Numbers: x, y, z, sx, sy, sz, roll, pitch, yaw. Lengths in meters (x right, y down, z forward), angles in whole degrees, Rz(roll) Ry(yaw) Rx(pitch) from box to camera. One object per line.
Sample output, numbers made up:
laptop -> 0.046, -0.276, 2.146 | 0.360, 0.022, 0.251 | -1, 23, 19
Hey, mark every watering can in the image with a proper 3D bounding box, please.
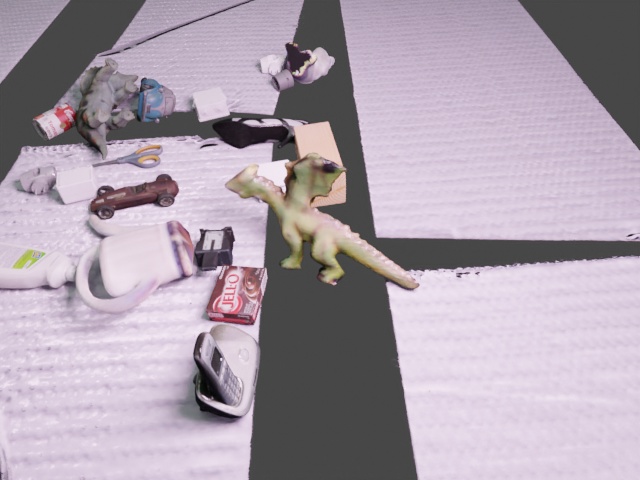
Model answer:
watering can -> -0.375, 0.015, 1.041 | 0.225, 0.101, 0.354 | -16, 37, -13

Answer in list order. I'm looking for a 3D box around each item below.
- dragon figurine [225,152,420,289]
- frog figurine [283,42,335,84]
dragon figurine -> 0.003, -0.050, 0.989 | 0.411, 0.237, 0.125 | 14, 43, 20
frog figurine -> -0.031, -0.540, 1.595 | 0.138, 0.122, 0.160 | 12, 11, 27
